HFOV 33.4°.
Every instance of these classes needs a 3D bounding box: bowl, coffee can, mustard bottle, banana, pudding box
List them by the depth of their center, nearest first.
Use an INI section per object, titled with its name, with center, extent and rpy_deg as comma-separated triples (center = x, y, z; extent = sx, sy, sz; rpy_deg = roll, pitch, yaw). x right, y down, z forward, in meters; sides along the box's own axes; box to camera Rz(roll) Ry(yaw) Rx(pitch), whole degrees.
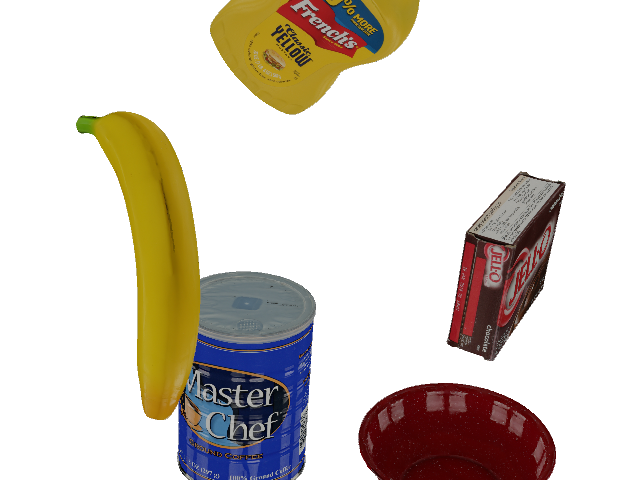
[banana]
center = -0.098, 0.001, 0.622
extent = 0.037, 0.198, 0.070
rpy_deg = -3, -21, -34
[pudding box]
center = 0.128, 0.015, 0.729
extent = 0.039, 0.090, 0.113
rpy_deg = 18, 33, 20
[mustard bottle]
center = 0.011, -0.162, 0.737
extent = 0.192, 0.096, 0.058
rpy_deg = -26, 23, 47
[coffee can]
center = -0.058, 0.108, 0.817
extent = 0.103, 0.140, 0.103
rpy_deg = 3, 24, -2
[bowl]
center = 0.111, 0.187, 0.889
extent = 0.162, 0.055, 0.162
rpy_deg = 0, 29, 0
